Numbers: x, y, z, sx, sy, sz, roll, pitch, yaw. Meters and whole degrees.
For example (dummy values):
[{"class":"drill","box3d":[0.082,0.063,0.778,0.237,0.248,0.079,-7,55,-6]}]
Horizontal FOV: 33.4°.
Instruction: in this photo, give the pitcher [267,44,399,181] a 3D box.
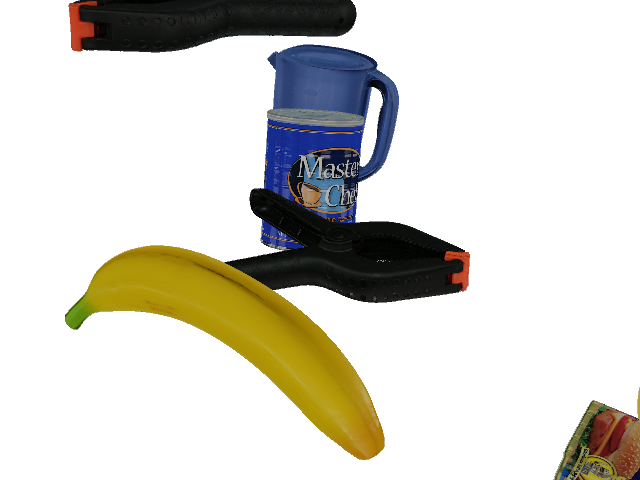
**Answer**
[{"class":"pitcher","box3d":[0.004,-0.129,1.413,0.144,0.243,0.149,-2,24,-20]}]

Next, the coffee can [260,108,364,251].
[{"class":"coffee can","box3d":[-0.010,-0.065,1.137,0.103,0.140,0.103,4,12,-1]}]

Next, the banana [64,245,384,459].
[{"class":"banana","box3d":[-0.048,0.048,0.568,0.198,0.070,0.037,22,32,20]}]

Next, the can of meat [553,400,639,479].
[{"class":"can of meat","box3d":[0.222,0.173,0.786,0.084,0.057,0.101,22,39,22]}]

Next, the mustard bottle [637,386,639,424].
[{"class":"mustard bottle","box3d":[0.223,0.101,0.568,0.096,0.058,0.191,-4,36,0]}]

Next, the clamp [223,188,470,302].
[{"class":"clamp","box3d":[0.011,0.006,0.830,0.210,0.036,0.164,4,29,10]}]

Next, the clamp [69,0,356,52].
[{"class":"clamp","box3d":[-0.077,-0.146,0.664,0.171,0.039,0.120,-8,22,-25]}]
